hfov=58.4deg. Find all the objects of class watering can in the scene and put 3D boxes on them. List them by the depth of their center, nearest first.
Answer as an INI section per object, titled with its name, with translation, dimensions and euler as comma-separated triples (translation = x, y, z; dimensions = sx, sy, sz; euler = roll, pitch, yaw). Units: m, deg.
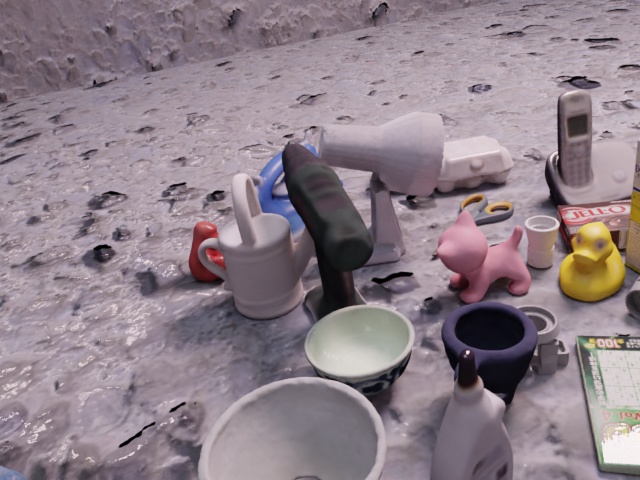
[watering can]
translation = -0.079, 0.000, 0.778
dimensions = 0.173, 0.194, 0.100
euler = -18, 30, -14

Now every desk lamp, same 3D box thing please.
[desk lamp]
translation = 0.082, -0.077, 0.845
dimensions = 0.203, 0.214, 0.118
euler = -10, 29, 0

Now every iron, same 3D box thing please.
[iron]
translation = -0.064, -0.079, 0.968
dimensions = 0.118, 0.142, 0.259
euler = 8, 34, 29

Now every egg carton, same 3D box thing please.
[egg carton]
translation = 0.269, -0.139, 1.046
dimensions = 0.150, 0.069, 0.107
euler = -10, 29, -1

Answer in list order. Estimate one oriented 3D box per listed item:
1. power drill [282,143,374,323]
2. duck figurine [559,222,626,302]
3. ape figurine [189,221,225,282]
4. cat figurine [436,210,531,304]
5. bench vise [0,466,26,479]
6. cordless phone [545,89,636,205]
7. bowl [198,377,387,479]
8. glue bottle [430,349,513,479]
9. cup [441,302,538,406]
[power drill]
translation = 0.007, 0.003, 0.732
dimensions = 0.076, 0.209, 0.229
euler = -17, 30, -12
[duck figurine]
translation = 0.348, 0.017, 0.729
dimensions = 0.077, 0.086, 0.105
euler = 17, 39, 39
[ape figurine]
translation = -0.170, 0.014, 0.886
dimensions = 0.076, 0.092, 0.077
euler = -8, 29, 3
[cat figurine]
translation = 0.206, 0.016, 0.741
dimensions = 0.128, 0.118, 0.067
euler = -13, 29, -5
[bench vise]
translation = -0.149, 0.223, 0.377
dimensions = 0.207, 0.220, 0.121
euler = -2, 30, 14
[cordless phone]
translation = 0.430, -0.147, 0.893
dimensions = 0.147, 0.185, 0.094
euler = -14, 29, -8
[bowl]
translation = -0.020, 0.207, 0.515
dimensions = 0.167, 0.075, 0.167
euler = -7, 29, 4
[glue bottle]
translation = 0.122, 0.156, 0.462
dimensions = 0.078, 0.173, 0.037
euler = -27, 33, -27
[cup]
translation = 0.165, 0.131, 0.574
dimensions = 0.091, 0.095, 0.118
euler = 11, 35, 32
